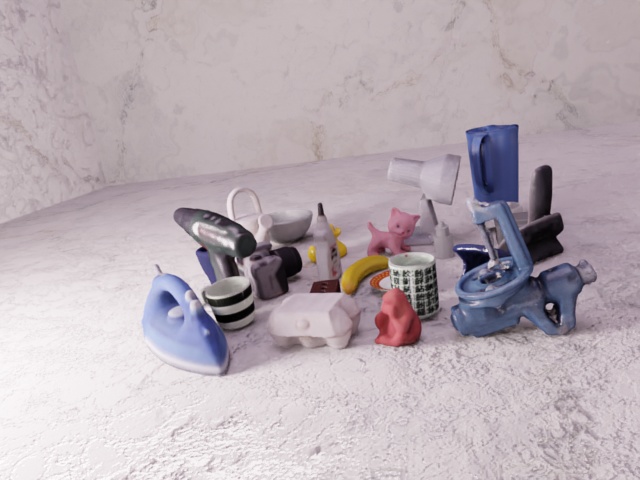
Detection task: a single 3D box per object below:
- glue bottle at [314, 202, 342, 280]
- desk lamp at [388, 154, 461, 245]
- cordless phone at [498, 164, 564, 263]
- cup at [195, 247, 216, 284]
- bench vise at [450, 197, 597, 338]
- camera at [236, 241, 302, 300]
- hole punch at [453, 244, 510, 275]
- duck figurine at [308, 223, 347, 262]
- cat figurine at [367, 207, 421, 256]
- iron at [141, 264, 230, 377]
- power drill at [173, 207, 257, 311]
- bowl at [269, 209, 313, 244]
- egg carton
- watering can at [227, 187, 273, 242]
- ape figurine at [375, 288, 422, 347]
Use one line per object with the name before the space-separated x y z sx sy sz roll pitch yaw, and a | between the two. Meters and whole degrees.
glue bottle | 0.011 0.004 1.223 0.037 0.173 0.078 -3 16 20
desk lamp | 0.250 -0.101 1.396 0.202 0.214 0.118 -4 16 19
cordless phone | 0.430 -0.055 1.176 0.148 0.185 0.093 -20 18 -34
cup | -0.222 0.055 1.323 0.118 0.095 0.091 -21 19 -38
bench vise | 0.294 0.033 0.863 0.207 0.220 0.121 -11 15 -7
camera | -0.104 0.053 1.250 0.137 0.101 0.142 -16 17 -26
hole punch | 0.314 0.040 1.075 0.101 0.091 0.108 -22 20 -40
duck figurine | 0.014 0.003 1.394 0.105 0.086 0.077 -19 18 -33
cat figurine | 0.170 -0.022 1.335 0.127 0.118 0.067 -3 16 23
iron | -0.229 0.126 0.974 0.119 0.141 0.257 -18 18 -31
power drill | -0.209 0.039 1.153 0.228 0.208 0.076 6 21 43
bowl | -0.098 -0.033 1.614 0.167 0.075 0.167 -8 15 3
egg carton | -0.010 0.135 0.955 0.150 0.069 0.107 -3 16 21
watering can | -0.177 -0.039 1.453 0.172 0.194 0.101 0 18 30
ape figurine | 0.119 0.119 0.895 0.076 0.092 0.077 -10 15 -5
